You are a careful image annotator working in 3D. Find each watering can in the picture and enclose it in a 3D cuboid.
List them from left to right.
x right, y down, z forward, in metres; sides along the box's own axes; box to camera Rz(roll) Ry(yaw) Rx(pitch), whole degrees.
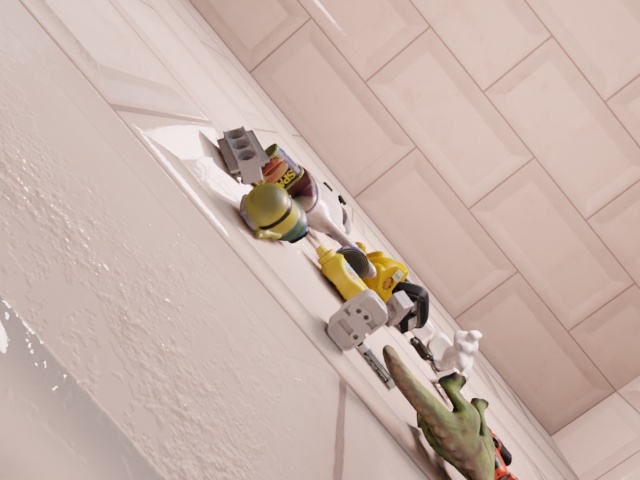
[{"bbox_3d":[0.004,-0.062,1.232,0.354,0.103,0.221,52,10,35],"label":"watering can"}]

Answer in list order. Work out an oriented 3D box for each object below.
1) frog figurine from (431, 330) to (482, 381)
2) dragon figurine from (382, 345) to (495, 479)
[{"bbox_3d":[0.392,0.321,1.420,0.158,0.124,0.136,-38,-21,10],"label":"frog figurine"},{"bbox_3d":[0.219,0.342,0.766,0.121,0.248,0.404,-36,-56,17],"label":"dragon figurine"}]
